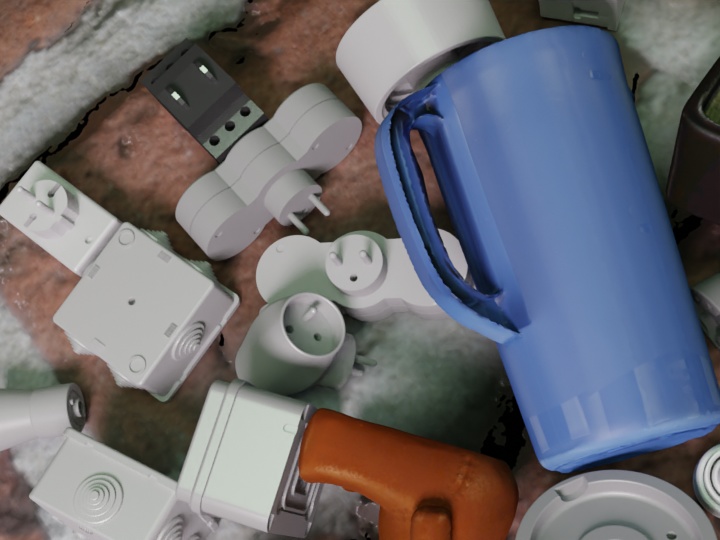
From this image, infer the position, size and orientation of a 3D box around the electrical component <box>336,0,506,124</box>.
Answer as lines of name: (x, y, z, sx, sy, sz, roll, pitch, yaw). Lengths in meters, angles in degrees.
electrical component: (0.046, -0.136, 0.704, 0.108, 0.108, 0.060, -28, 75, 3)

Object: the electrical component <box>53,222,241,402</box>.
electrical component: (-0.145, 0.027, 0.726, 0.100, 0.048, 0.099, 33, 83, 20)

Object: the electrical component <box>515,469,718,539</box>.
electrical component: (0.143, 0.172, 0.597, 0.108, 0.060, 0.108, -9, 39, 7)

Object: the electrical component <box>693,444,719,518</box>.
electrical component: (0.213, 0.118, 0.609, 0.043, 0.062, 0.043, -4, 73, 12)

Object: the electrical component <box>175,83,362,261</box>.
electrical component: (-0.051, -0.055, 0.727, 0.138, 0.052, 0.073, -42, 69, -2)

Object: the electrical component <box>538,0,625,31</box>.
electrical component: (0.159, -0.252, 0.719, 0.062, 0.089, 0.150, 14, 77, 16)

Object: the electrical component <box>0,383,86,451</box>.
electrical component: (-0.220, 0.097, 0.726, 0.065, 0.044, 0.044, -9, 72, 5)

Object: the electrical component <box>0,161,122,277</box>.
electrical component: (-0.212, -0.039, 0.746, 0.083, 0.075, 0.047, 35, 83, 20)

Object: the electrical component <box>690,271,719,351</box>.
electrical component: (0.231, 0.021, 0.639, 0.047, 0.055, 0.055, -33, 69, -2)

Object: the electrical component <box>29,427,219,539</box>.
electrical component: (-0.145, 0.149, 0.663, 0.100, 0.099, 0.048, 22, 67, 18)

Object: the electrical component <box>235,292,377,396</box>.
electrical component: (-0.029, 0.053, 0.683, 0.079, 0.077, 0.044, 17, 58, -21)

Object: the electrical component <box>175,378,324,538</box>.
electrical component: (-0.059, 0.114, 0.645, 0.057, 0.113, 0.078, 15, 77, 14)

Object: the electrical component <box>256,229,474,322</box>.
electrical component: (0.000, 0.000, 0.687, 0.138, 0.073, 0.052, -3, 73, 12)
